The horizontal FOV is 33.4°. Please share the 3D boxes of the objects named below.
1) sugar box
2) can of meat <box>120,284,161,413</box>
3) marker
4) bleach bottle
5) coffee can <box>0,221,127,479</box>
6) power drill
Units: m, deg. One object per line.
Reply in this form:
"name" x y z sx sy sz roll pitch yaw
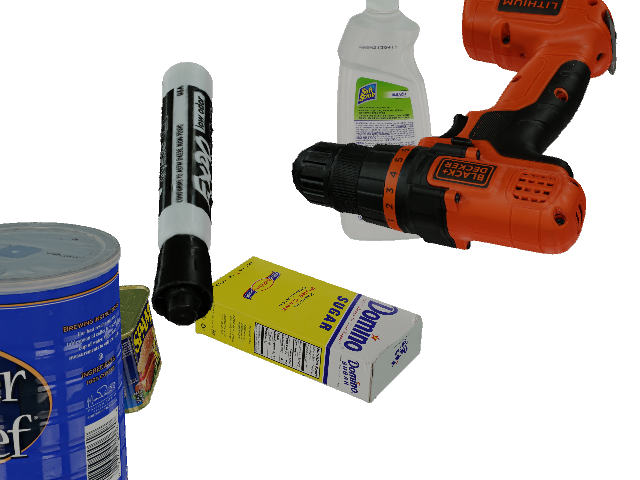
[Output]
"sugar box" -0.011 0.071 0.910 0.176 0.048 0.093 16 30 27
"can of meat" -0.188 0.103 1.007 0.057 0.084 0.102 -5 25 6
"marker" -0.046 -0.019 0.363 0.020 0.020 0.121 0 44 -6
"bleach bottle" 0.067 -0.122 1.038 0.102 0.251 0.068 -3 31 -4
"coffee can" -0.152 0.071 0.547 0.103 0.140 0.103 0 16 0
"power drill" 0.094 -0.078 0.669 0.185 0.187 0.057 13 -32 26
